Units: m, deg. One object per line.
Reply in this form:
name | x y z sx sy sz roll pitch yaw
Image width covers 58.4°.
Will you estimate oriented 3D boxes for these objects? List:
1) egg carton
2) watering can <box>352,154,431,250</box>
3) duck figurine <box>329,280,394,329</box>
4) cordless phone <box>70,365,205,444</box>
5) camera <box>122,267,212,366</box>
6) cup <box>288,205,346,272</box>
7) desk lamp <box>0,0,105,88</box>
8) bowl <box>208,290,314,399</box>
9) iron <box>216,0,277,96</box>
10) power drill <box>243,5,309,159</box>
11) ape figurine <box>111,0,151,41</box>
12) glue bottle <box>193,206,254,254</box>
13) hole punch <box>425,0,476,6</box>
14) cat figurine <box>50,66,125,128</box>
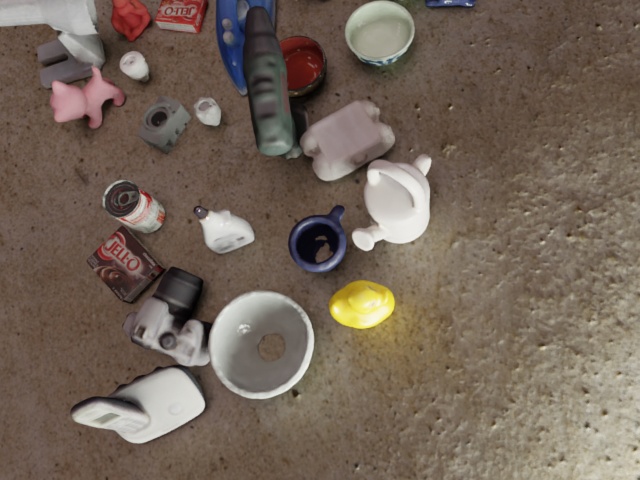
egg carton | 0.047 -0.170 0.983 0.150 0.069 0.107 -30 72 1
watering can | 0.115 -0.060 0.875 0.100 0.194 0.173 12 77 13
duck figurine | 0.063 0.096 0.898 0.104 0.086 0.077 -9 73 7
cordless phone | -0.270 0.245 0.862 0.147 0.185 0.094 -30 71 1
camera | -0.235 0.119 0.935 0.143 0.101 0.137 21 79 15
cup | 0.009 0.003 0.928 0.091 0.095 0.118 29 81 16
desk lamp | -0.486 -0.398 1.064 0.203 0.214 0.118 -17 72 5
bowl | -0.087 0.167 0.910 0.167 0.075 0.167 -3 74 9
iron | -0.152 -0.413 1.048 0.118 0.141 0.258 -3 74 9
power drill | -0.074 -0.234 0.949 0.075 0.209 0.229 -10 73 7
ape figurine | -0.379 -0.451 1.124 0.077 0.092 0.076 -9 73 8
glue bottle | -0.165 -0.023 0.925 0.078 0.173 0.037 -20 72 4
hole punch | 0.240 -0.488 1.027 0.101 0.091 0.109 3 75 11
cat figurine | -0.447 -0.269 1.072 0.067 0.118 0.128 38 84 18
